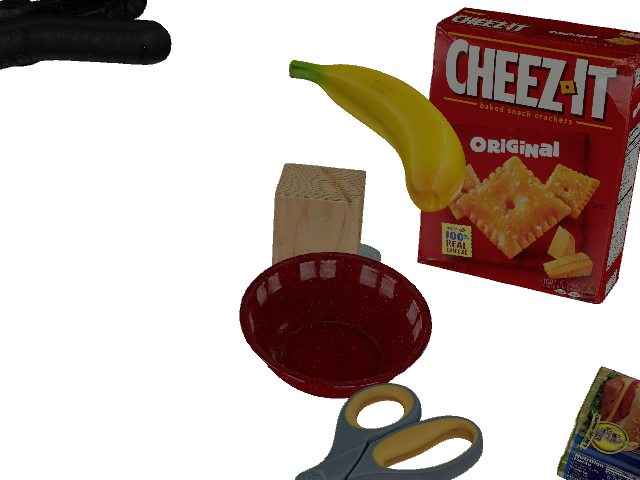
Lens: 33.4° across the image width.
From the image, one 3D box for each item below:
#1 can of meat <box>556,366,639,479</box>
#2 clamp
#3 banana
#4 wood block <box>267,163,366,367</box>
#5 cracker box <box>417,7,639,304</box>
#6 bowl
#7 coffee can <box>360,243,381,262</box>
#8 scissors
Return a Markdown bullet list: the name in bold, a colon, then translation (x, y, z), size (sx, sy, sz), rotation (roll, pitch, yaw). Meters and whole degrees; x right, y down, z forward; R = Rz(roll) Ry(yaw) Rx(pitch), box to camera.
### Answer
- **can of meat**: translation (0.232, 0.148, 0.790), size (0.084, 0.057, 0.102), rotation (20, 41, 21)
- **clamp**: translation (-0.175, -0.129, 0.643), size (0.171, 0.039, 0.120), rotation (-3, 22, -6)
- **banana**: translation (0.047, -0.068, 0.666), size (0.069, 0.037, 0.198), rotation (-12, 33, -21)
- **wood block**: translation (-0.004, 0.032, 1.148), size (0.090, 0.206, 0.090), rotation (6, 25, 4)
- **cracker box**: translation (0.171, -0.068, 0.871), size (0.164, 0.214, 0.072), rotation (14, 29, 24)
- **bowl**: translation (0.012, 0.081, 0.909), size (0.162, 0.055, 0.162), rotation (2, 40, -2)
- **coffee can**: translation (0.033, 0.085, 1.514), size (0.103, 0.140, 0.103), rotation (0, 21, 0)
- **scissors**: translation (-0.004, 0.128, 0.615), size (0.201, 0.016, 0.096), rotation (-11, 30, -17)
